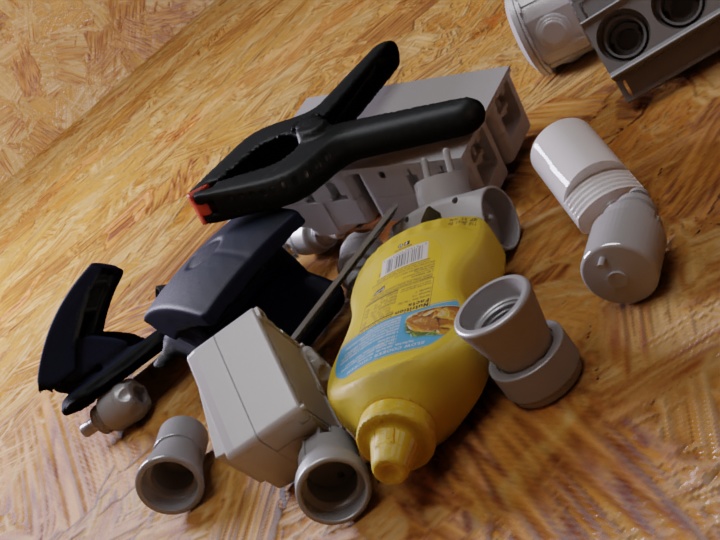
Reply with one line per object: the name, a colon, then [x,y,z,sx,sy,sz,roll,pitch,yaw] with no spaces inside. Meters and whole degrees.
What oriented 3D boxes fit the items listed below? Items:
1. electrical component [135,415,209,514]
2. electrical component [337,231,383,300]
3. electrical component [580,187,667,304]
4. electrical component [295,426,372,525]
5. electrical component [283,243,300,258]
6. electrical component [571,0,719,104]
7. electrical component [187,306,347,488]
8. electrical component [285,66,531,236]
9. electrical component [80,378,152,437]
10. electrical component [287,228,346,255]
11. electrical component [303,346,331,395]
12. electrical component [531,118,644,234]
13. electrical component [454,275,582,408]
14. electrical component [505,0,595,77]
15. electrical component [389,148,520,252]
electrical component: [-0.121,0.125,0.711,0.044,0.044,0.065,-34,18,12]
electrical component: [0.000,0.000,0.772,0.035,0.035,0.061,-28,27,26]
electrical component: [0.143,-0.017,0.573,0.040,0.040,0.078,-21,28,37]
electrical component: [-0.016,0.109,0.580,0.040,0.040,0.046,-37,16,5]
electrical component: [-0.085,0.006,0.886,0.063,0.042,0.081,-47,24,-28]
electrical component: [0.218,-0.178,0.728,0.121,0.078,0.063,-30,-6,21]
electrical component: [-0.060,0.073,0.639,0.061,0.062,0.096,-36,52,7]
electrical component: [0.024,-0.087,0.818,0.186,0.060,0.105,-2,43,35]
electrical component: [-0.199,0.114,0.861,0.061,0.035,0.035,-34,22,18]
electrical component: [-0.034,-0.030,0.884,0.061,0.035,0.035,-2,42,53]
electrical component: [-0.046,0.079,0.691,0.061,0.035,0.035,-43,22,-1]
electrical component: [0.137,-0.052,0.641,0.043,0.043,0.081,-35,40,9]
electrical component: [0.081,0.037,0.546,0.045,0.055,0.045,-32,23,15]
electrical component: [0.153,-0.201,0.866,0.051,0.080,0.080,-22,27,24]
electrical component: [0.058,-0.040,0.711,0.077,0.079,0.043,-20,-13,38]
